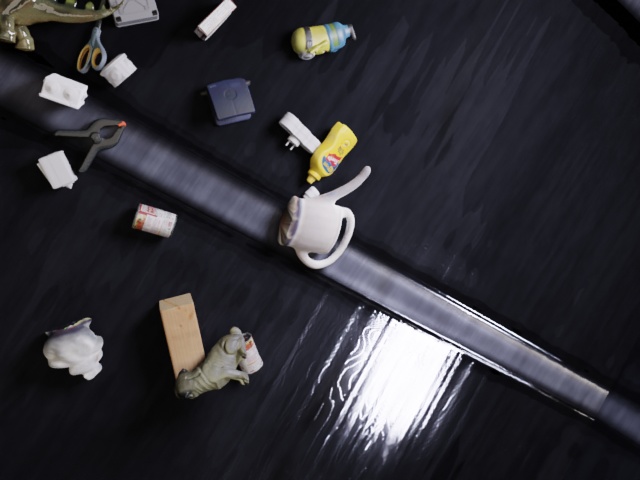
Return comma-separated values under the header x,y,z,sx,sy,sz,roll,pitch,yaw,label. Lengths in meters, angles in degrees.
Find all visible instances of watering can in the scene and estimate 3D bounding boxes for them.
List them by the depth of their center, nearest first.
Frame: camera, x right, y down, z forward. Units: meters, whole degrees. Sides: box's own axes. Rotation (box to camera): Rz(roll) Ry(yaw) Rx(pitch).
x,y,z,sx,sy,sz,roll,pitch,yaw,label
0.005,-0.075,1.499,0.224,0.106,0.343,13,109,-21,watering can

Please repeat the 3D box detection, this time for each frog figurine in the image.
x,y,z,sx,sy,sz,roll,pitch,yaw,label
-0.636,0.298,1.345,0.139,0.122,0.159,-21,94,-34,frog figurine
